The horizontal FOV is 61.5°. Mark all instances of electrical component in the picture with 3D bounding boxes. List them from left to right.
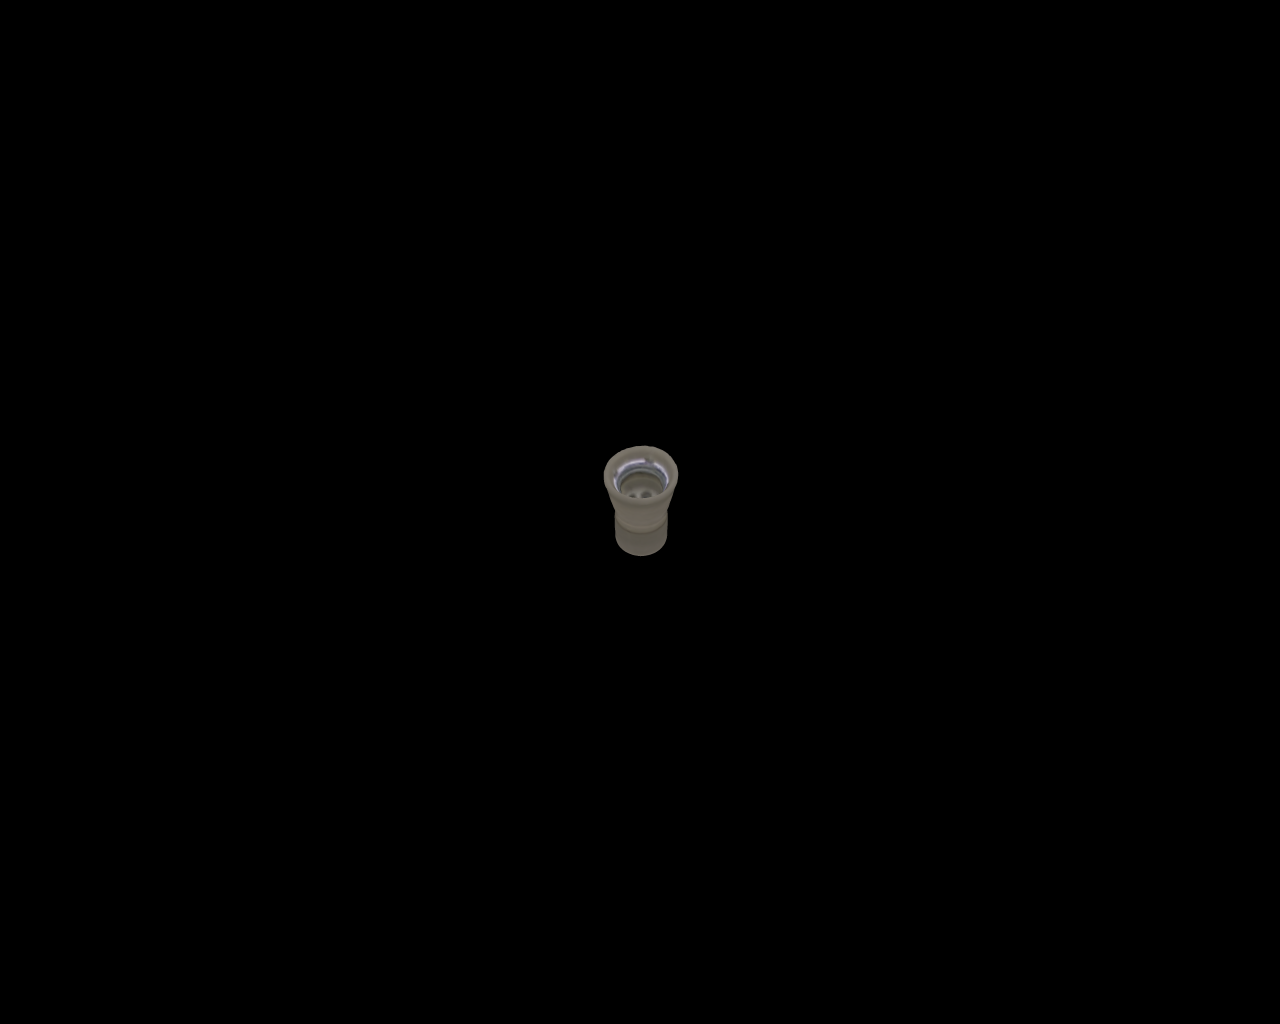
[{"bbox_3d":[0.001,-0.003,0.650,0.044,0.044,0.065,0,-40,0],"label":"electrical component"}]
